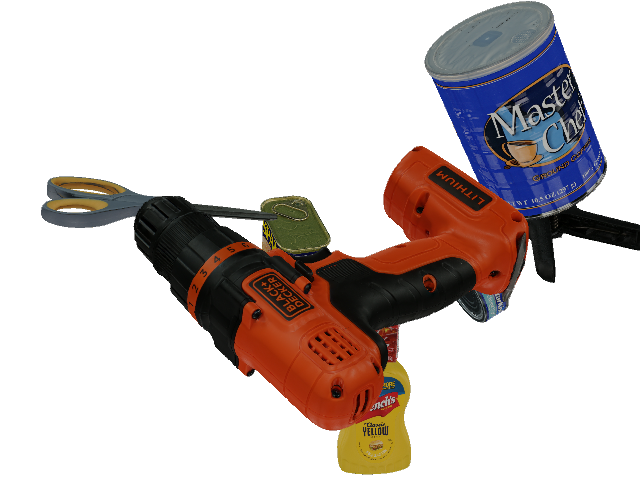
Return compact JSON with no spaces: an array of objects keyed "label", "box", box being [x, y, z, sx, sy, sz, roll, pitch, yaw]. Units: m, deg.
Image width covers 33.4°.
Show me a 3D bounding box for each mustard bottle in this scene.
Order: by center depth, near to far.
[{"label":"mustard bottle","box":[0.069,0.206,1.386,0.096,0.192,0.058,-2,14,-2]}]

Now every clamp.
[{"label":"clamp","box":[0.238,-0.020,1.055,0.120,0.039,0.171,-8,34,-14]}]

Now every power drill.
[{"label":"power drill","box":[0.010,0.009,0.607,0.187,0.057,0.185,-26,52,-33]}]

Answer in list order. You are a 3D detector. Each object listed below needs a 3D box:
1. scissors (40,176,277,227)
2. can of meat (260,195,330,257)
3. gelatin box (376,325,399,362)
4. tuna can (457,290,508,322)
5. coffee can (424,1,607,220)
[{"label":"scissors","box":[-0.146,-0.023,0.902,0.202,0.016,0.096,11,25,12]},{"label":"can of meat","box":[-0.029,0.014,1.143,0.057,0.084,0.102,-8,36,-16]},{"label":"gelatin box","box":[0.023,0.064,0.911,0.089,0.073,0.030,3,15,7]},{"label":"tuna can","box":[0.183,0.054,1.268,0.033,0.086,0.086,-31,8,-13]},{"label":"coffee can","box":[0.156,-0.102,0.844,0.103,0.140,0.103,-22,30,13]}]
